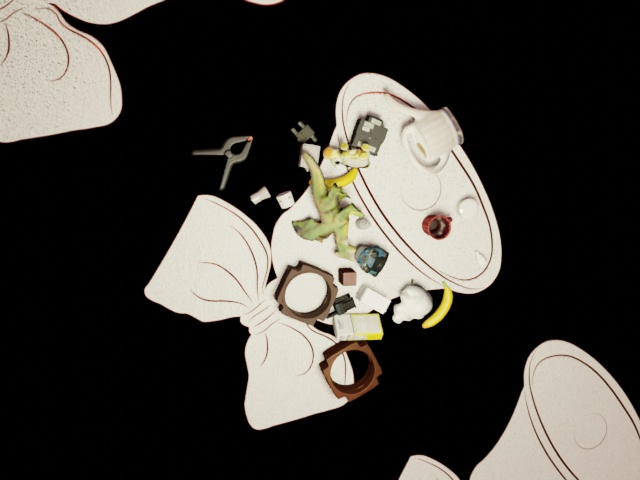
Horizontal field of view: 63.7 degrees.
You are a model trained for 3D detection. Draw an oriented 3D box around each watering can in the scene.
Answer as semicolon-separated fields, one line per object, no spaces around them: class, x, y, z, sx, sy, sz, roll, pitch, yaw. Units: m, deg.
watering can;0.389;-0.416;1.883;0.225;0.104;0.345;-30;101;-8

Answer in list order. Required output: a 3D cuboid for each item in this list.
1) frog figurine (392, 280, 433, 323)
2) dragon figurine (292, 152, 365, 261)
frog figurine;0.340;0.248;1.941;0.161;0.124;0.135;-40;123;-16
dragon figurine;0.006;-0.092;1.832;0.241;0.124;0.408;-41;99;13
